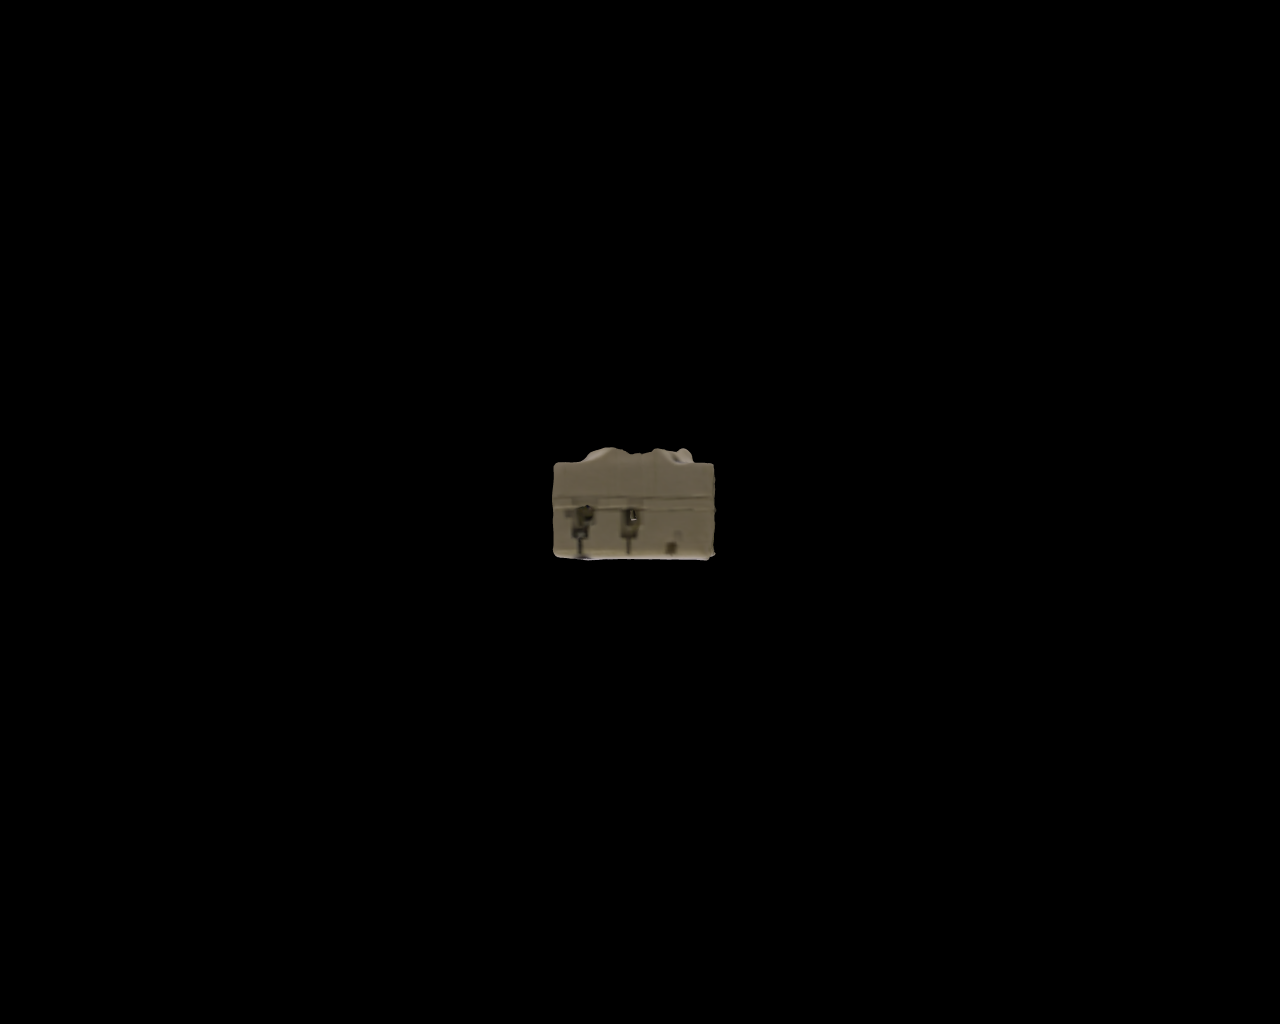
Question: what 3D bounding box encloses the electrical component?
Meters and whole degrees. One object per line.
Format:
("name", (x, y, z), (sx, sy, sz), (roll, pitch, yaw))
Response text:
("electrical component", (0.001, -0.003, 0.650), (0.089, 0.061, 0.150), (0, -2, 4))
